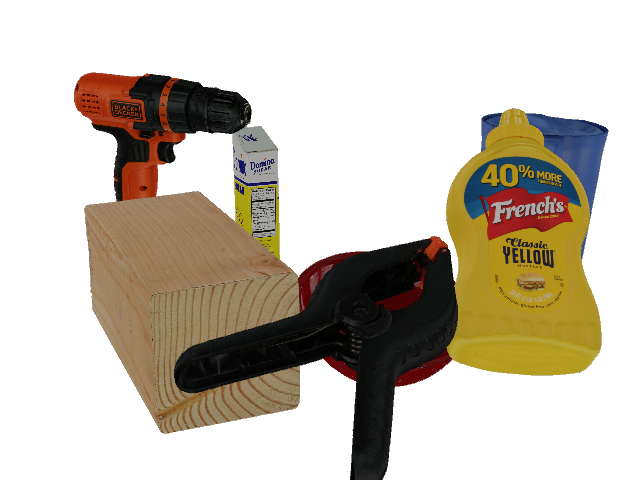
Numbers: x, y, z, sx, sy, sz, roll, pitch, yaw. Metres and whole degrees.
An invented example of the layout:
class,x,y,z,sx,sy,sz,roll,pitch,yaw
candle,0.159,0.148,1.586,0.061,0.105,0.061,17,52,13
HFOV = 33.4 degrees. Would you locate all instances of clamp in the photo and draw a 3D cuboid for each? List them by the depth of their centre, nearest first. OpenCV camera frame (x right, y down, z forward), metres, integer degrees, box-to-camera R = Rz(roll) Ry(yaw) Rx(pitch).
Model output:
class,x,y,z,sx,sy,sz,roll,pitch,yaw
clamp,0.024,0.056,0.548,0.171,0.039,0.120,-33,56,-32

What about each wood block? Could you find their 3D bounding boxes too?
class,x,y,z,sx,sy,sz,roll,pitch,yaw
wood block,-0.091,0.038,0.711,0.090,0.090,0.206,-8,19,-21

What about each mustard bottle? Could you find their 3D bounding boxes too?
class,x,y,z,sx,sy,sz,roll,pitch,yaw
mustard bottle,0.134,-0.007,0.720,0.096,0.191,0.058,4,-30,-1

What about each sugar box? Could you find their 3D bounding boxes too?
class,x,y,z,sx,sy,sz,roll,pitch,yaw
sugar box,-0.081,-0.044,1.327,0.048,0.176,0.093,-9,25,-13

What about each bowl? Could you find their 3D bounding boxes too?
class,x,y,z,sx,sy,sz,roll,pitch,yaw
bowl,0.052,0.077,0.923,0.162,0.055,0.162,6,33,-4

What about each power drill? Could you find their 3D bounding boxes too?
class,x,y,z,sx,sy,sz,roll,pitch,yaw
power drill,-0.151,-0.074,1.068,0.185,0.188,0.057,11,31,20

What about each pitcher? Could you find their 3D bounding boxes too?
class,x,y,z,sx,sy,sz,roll,pitch,yaw
pitcher,0.229,-0.013,1.159,0.148,0.243,0.145,-8,20,-35
